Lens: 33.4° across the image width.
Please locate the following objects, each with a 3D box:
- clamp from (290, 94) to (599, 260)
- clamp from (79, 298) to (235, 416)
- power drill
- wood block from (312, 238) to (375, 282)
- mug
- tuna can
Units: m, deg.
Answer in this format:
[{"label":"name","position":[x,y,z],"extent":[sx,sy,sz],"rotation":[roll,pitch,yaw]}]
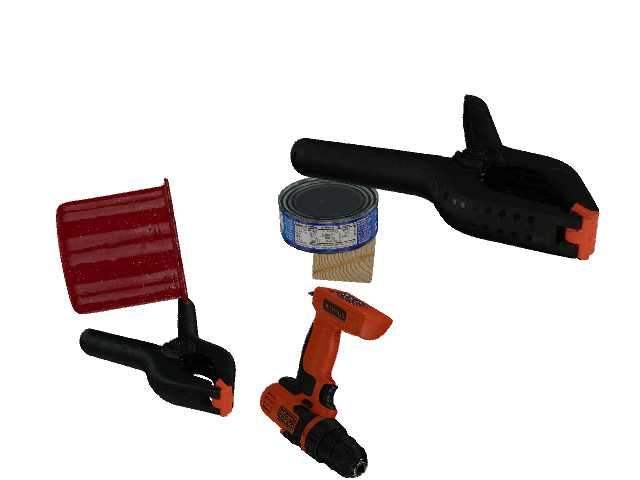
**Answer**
[{"label":"clamp","position":[0.089,-0.040,0.685],"extent":[0.164,0.036,0.210],"rotation":[-15,31,-22]},{"label":"clamp","position":[-0.127,0.103,0.984],"extent":[0.172,0.039,0.120],"rotation":[27,43,34]},{"label":"power drill","position":[0.015,0.161,1.246],"extent":[0.057,0.188,0.185],"rotation":[15,10,-43]},{"label":"wood block","position":[0.039,-0.022,1.647],"extent":[0.091,0.090,0.206],"rotation":[4,25,1]},{"label":"mug","position":[-0.145,0.004,0.779],"extent":[0.081,0.093,0.117],"rotation":[-10,18,-8]},{"label":"tuna can","position":[0.007,-0.022,0.909],"extent":[0.086,0.034,0.086],"rotation":[-2,29,1]}]
